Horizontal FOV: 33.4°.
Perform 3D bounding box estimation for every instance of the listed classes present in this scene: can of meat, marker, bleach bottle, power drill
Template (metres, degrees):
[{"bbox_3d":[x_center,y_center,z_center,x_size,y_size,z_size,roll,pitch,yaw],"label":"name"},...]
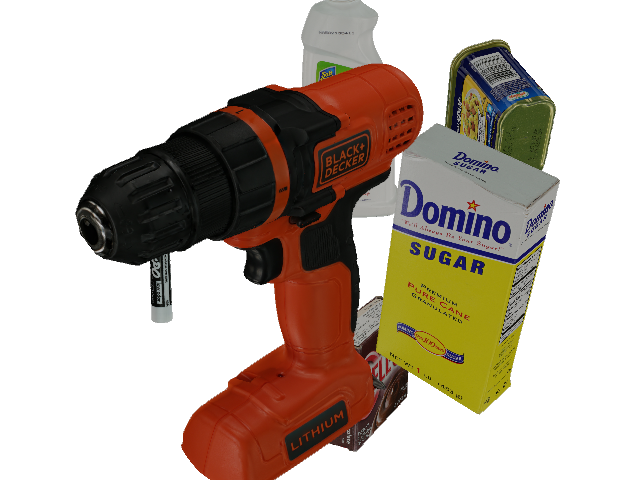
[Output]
[{"bbox_3d":[0.151,-0.103,0.902,0.057,0.102,0.084,-17,48,-14],"label":"can of meat"},{"bbox_3d":[-0.143,0.014,0.948,0.020,0.121,0.020,0,17,0],"label":"marker"},{"bbox_3d":[0.032,-0.147,1.097,0.102,0.251,0.068,-1,31,0],"label":"bleach bottle"},{"bbox_3d":[-0.027,0.023,0.490,0.057,0.188,0.184,30,40,35],"label":"power drill"}]

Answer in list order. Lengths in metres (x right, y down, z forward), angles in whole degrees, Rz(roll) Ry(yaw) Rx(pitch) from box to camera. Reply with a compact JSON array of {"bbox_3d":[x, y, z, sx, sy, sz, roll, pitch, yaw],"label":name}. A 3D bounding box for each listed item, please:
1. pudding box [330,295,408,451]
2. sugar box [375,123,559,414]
[{"bbox_3d":[0.037,0.104,0.865,0.039,0.090,0.113,10,20,22],"label":"pudding box"},{"bbox_3d":[0.090,0.021,0.695,0.093,0.176,0.048,29,46,29],"label":"sugar box"}]
